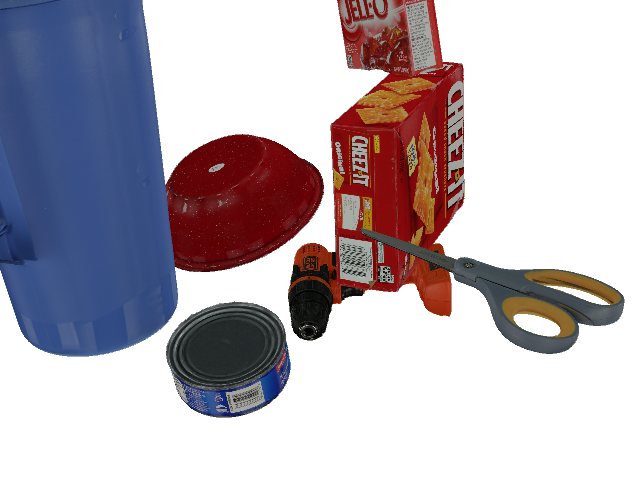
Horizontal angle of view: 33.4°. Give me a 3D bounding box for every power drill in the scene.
[{"bbox_3d":[0.056,0.055,1.240,0.187,0.057,0.184,-1,28,2],"label":"power drill"}]

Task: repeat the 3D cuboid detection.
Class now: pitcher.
[{"bbox_3d":[-0.166,-0.047,0.664,0.149,0.243,0.145,-11,28,-9],"label":"pitcher"}]

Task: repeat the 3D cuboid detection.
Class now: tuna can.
[{"bbox_3d":[-0.065,0.085,0.761,0.086,0.034,0.086,-6,39,4],"label":"tuna can"}]

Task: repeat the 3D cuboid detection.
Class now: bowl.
[{"bbox_3d":[-0.081,-0.045,0.944,0.162,0.055,0.162,-16,37,12],"label":"bowl"}]

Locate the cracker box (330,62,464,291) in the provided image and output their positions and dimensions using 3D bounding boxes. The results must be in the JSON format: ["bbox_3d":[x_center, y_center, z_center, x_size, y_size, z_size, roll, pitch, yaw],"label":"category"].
[{"bbox_3d":[0.082,-0.069,1.044,0.072,0.164,0.213,8,28,22],"label":"cracker box"}]

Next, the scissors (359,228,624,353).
[{"bbox_3d":[0.102,0.032,0.729,0.202,0.016,0.096,12,32,23],"label":"scissors"}]

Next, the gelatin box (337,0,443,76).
[{"bbox_3d":[0.044,-0.155,0.738,0.030,0.073,0.089,-19,21,-24],"label":"gelatin box"}]
